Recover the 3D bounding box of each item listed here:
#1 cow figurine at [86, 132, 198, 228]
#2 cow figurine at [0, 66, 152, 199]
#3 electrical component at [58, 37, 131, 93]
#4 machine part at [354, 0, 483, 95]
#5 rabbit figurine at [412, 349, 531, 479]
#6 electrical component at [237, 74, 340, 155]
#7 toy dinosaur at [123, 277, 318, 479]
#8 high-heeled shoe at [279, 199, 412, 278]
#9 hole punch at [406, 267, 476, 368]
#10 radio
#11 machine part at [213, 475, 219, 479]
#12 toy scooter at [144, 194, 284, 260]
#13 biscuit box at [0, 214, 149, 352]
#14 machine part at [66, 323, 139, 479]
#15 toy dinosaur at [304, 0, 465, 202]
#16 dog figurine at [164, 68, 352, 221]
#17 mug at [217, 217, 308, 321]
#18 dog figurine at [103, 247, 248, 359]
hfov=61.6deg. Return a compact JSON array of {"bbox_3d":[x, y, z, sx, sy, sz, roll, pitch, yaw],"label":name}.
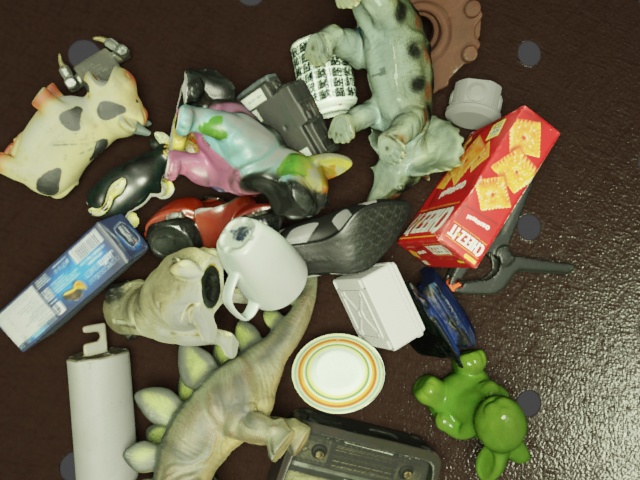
[{"bbox_3d":[-0.228,-0.087,0.702,0.167,0.098,0.068,-44,90,-9],"label":"cow figurine"},{"bbox_3d":[-0.303,-0.137,0.683,0.127,0.086,0.195,37,97,-28],"label":"cow figurine"},{"bbox_3d":[-0.296,-0.221,0.717,0.102,0.045,0.078,-30,94,-10],"label":"electrical component"},{"bbox_3d":[0.138,-0.292,0.758,0.179,0.056,0.179,1,118,1],"label":"machine part"},{"bbox_3d":[0.222,0.251,0.744,0.121,0.170,0.159,-23,93,-10],"label":"rabbit figurine"},{"bbox_3d":[-0.055,-0.152,0.728,0.115,0.058,0.134,-24,101,28],"label":"electrical component"},{"bbox_3d":[-0.115,0.211,0.682,0.199,0.105,0.471,34,66,20],"label":"toy dinosaur"},{"bbox_3d":[-0.002,-0.002,0.748,0.249,0.145,0.086,-27,115,-25],"label":"high-heeled shoe"},{"bbox_3d":[0.169,0.102,0.770,0.092,0.116,0.142,-33,95,-18],"label":"hole punch"},{"bbox_3d":[0.049,0.329,0.758,0.230,0.073,0.131,17,86,-11],"label":"radio"},{"bbox_3d":[-0.213,0.347,0.727,0.139,0.039,0.084,-41,105,-11],"label":"machine part"},{"bbox_3d":[-0.136,-0.034,0.718,0.184,0.135,0.075,-8,122,6],"label":"toy scooter"},{"bbox_3d":[-0.306,0.052,0.664,0.203,0.063,0.059,-37,95,15],"label":"biscuit box"},{"bbox_3d":[-0.280,0.229,0.696,0.079,0.079,0.243,-5,89,-11],"label":"machine part"},{"bbox_3d":[0.089,-0.225,0.693,0.192,0.131,0.404,-29,115,-46],"label":"toy dinosaur"},{"bbox_3d":[-0.075,-0.110,0.666,0.219,0.192,0.108,15,130,-20],"label":"dog figurine"},{"bbox_3d":[-0.078,0.031,0.612,0.109,0.081,0.107,-54,142,-20],"label":"mug"},{"bbox_3d":[-0.200,0.067,0.648,0.191,0.172,0.121,1,46,13],"label":"dog figurine"}]
